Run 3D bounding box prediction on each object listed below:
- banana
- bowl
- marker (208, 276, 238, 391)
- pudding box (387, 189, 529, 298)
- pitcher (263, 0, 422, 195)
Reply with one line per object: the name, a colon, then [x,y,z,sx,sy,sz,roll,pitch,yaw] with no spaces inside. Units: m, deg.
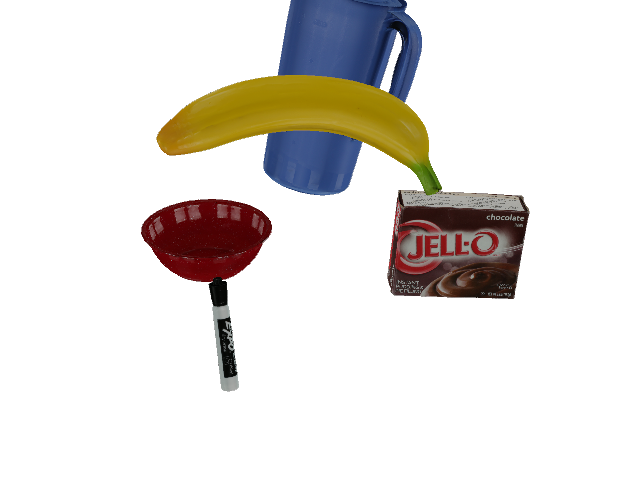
banana: [-0.008,-0.079,0.712,0.197,0.069,0.037,7,-23,-13]
bowl: [-0.141,0.006,1.330,0.162,0.055,0.162,1,27,-1]
marker: [-0.100,0.097,1.104,0.020,0.121,0.020,-5,14,1]
pudding box: [0.119,0.004,0.936,0.113,0.090,0.039,1,31,-4]
pitcher: [0.017,-0.177,1.241,0.145,0.243,0.149,9,23,-12]
